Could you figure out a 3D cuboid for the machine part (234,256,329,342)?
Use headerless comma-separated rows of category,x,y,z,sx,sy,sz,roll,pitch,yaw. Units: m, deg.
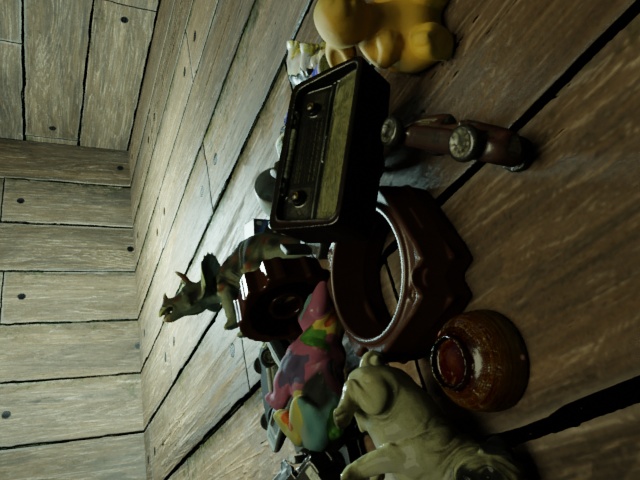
machine part,-0.058,0.100,0.909,0.056,0.179,0.179,-112,35,-44

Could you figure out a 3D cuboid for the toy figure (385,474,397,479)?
toy figure,0.112,0.282,0.688,0.064,0.058,0.154,12,100,24

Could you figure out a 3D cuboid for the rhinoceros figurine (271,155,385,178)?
rhinoceros figurine,0.013,-0.106,0.831,0.191,0.112,0.073,3,129,44

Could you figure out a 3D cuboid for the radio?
radio,0.012,-0.111,0.704,0.131,0.073,0.229,-7,67,42

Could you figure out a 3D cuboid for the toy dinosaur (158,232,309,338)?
toy dinosaur,-0.131,0.058,1.039,0.405,0.131,0.192,-35,64,22

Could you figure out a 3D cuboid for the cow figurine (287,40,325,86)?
cow figurine,-0.011,-0.301,0.954,0.167,0.068,0.098,-134,46,-59

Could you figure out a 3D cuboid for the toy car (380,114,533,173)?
toy car,0.147,-0.116,0.612,0.202,0.089,0.053,-146,61,-60

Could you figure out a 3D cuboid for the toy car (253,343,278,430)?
toy car,-0.095,0.302,1.088,0.073,0.056,0.202,125,140,-55

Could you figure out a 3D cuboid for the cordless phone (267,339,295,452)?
cordless phone,-0.067,0.274,0.974,0.147,0.088,0.184,46,121,54

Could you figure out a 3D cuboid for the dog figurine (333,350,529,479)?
dog figurine,0.126,0.206,0.594,0.191,0.121,0.172,-11,82,29

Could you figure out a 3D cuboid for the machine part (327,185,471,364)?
machine part,0.092,0.044,0.711,0.201,0.087,0.201,-66,35,39

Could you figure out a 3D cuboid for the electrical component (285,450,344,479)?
electrical component,-0.002,0.411,0.852,0.115,0.058,0.134,49,122,32

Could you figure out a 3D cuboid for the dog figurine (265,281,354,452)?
dog figurine,0.007,0.177,0.809,0.192,0.108,0.219,31,102,65

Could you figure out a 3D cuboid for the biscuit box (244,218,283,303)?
biscuit box,-0.120,0.058,1.146,0.059,0.063,0.202,-23,68,60

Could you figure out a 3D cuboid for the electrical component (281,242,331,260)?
electrical component,-0.002,-0.003,0.860,0.075,0.119,0.047,-137,54,-59

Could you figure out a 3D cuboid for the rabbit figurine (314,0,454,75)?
rabbit figurine,0.064,-0.281,0.696,0.162,0.173,0.121,1,93,59

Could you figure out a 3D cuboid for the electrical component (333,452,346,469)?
electrical component,0.015,0.374,0.899,0.094,0.021,0.063,8,95,55

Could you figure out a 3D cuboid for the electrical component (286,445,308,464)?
electrical component,-0.037,0.360,0.979,0.078,0.045,0.102,-50,45,52

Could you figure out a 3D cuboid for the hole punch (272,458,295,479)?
hole punch,-0.046,0.487,0.965,0.116,0.092,0.142,-49,34,7

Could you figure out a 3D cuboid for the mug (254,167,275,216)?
mug,-0.076,-0.089,1.047,0.109,0.081,0.107,-60,-14,-25
